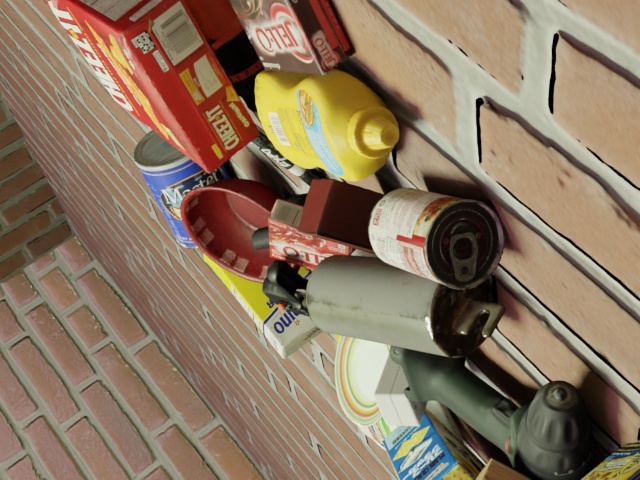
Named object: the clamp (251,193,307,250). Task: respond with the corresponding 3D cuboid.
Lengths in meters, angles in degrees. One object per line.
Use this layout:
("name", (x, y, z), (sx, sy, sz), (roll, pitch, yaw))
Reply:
("clamp", (-0.003, 0.001, 1.148), (0.120, 0.039, 0.172), (27, 156, -8))

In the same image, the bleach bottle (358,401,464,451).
("bleach bottle", (0.091, 0.222, 1.295), (0.102, 0.068, 0.251), (63, 166, 1))

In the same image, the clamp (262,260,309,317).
("clamp", (-0.001, 0.069, 1.190), (0.164, 0.036, 0.210), (25, 169, -11))

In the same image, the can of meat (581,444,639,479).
("can of meat", (0.229, 0.197, 0.799), (0.057, 0.083, 0.102), (54, 164, 4))

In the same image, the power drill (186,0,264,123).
("power drill", (-0.109, -0.199, 1.046), (0.188, 0.057, 0.184), (31, 158, 54))

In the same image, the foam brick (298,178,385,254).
("foam brick", (0.028, -0.020, 0.942), (0.078, 0.051, 0.053), (16, 178, -22))

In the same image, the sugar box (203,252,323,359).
("sugar box", (-0.062, 0.055, 1.358), (0.176, 0.093, 0.048), (48, 163, 22))

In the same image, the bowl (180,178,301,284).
("bowl", (-0.084, -0.021, 1.270), (0.162, 0.055, 0.162), (20, 144, 15))

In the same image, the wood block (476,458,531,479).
("wood block", (0.207, 0.276, 0.871), (0.206, 0.090, 0.090), (28, 156, 10))

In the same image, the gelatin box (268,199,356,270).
("gelatin box", (-0.007, 0.001, 1.082), (0.089, 0.030, 0.073), (18, 149, 11))

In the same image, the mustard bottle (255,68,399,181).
("mustard bottle", (0.011, -0.098, 0.893), (0.192, 0.058, 0.096), (25, 141, 62))

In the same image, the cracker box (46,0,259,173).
("cracker box", (-0.165, -0.172, 1.011), (0.214, 0.072, 0.164), (35, 160, 49))

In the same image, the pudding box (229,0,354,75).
("pudding box", (-0.029, -0.184, 0.873), (0.114, 0.039, 0.090), (24, 145, 61))

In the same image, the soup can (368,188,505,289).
("soup can", (0.088, -0.004, 0.838), (0.068, 0.068, 0.102), (61, 164, -19))

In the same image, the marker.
("marker", (-0.042, -0.087, 1.063), (0.121, 0.020, 0.020), (35, 174, -26))

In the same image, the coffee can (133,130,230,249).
("coffee can", (-0.169, -0.074, 1.394), (0.103, 0.102, 0.140), (37, 157, 49))

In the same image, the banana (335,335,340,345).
("banana", (0.036, 0.126, 1.313), (0.070, 0.037, 0.198), (45, 161, 34))
